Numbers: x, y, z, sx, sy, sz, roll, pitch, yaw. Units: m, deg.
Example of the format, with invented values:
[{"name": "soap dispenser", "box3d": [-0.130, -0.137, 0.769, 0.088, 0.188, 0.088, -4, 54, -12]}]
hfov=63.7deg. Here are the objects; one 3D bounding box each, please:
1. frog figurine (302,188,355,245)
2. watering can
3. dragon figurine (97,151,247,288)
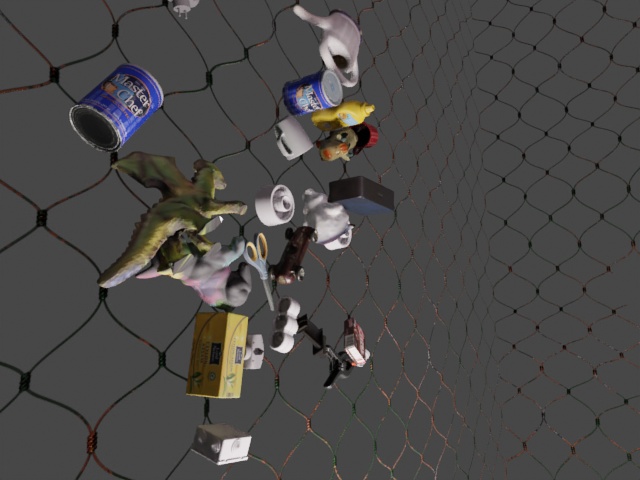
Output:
[{"name": "frog figurine", "box3d": [0.004, -0.073, 1.443, 0.136, 0.158, 0.125, -23, 12, 41]}, {"name": "watering can", "box3d": [0.041, -0.651, 1.635, 0.103, 0.229, 0.341, -8, -39, 33]}, {"name": "dragon figurine", "box3d": [-0.299, -0.069, 0.970, 0.244, 0.120, 0.415, 43, 33, 13]}]
